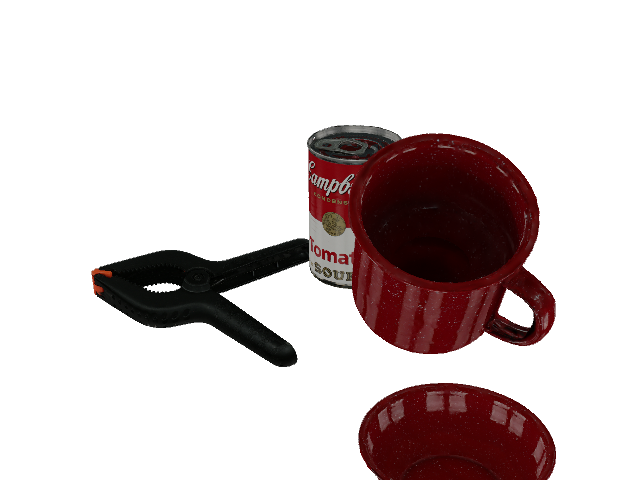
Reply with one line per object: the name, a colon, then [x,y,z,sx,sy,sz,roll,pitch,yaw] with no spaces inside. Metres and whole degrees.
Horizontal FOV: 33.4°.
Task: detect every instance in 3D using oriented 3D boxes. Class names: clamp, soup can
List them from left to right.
clamp: [-0.108,0.053,0.984,0.210,0.036,0.164,1,37,-1]
soup can: [0.024,-0.025,0.774,0.068,0.102,0.068,0,27,0]

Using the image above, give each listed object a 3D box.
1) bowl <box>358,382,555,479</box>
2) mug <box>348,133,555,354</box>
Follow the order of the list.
bowl: [0.111,0.187,0.889,0.162,0.055,0.162,0,29,0]
mug: [0.068,0.013,0.545,0.117,0.093,0.081,34,-28,18]
